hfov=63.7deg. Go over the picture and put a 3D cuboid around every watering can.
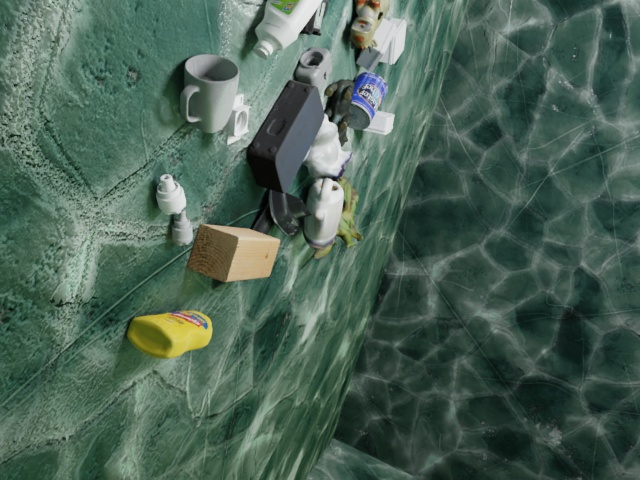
[{"bbox_3d":[0.004,-0.072,1.422,0.355,0.104,0.219,-74,174,-59],"label":"watering can"}]

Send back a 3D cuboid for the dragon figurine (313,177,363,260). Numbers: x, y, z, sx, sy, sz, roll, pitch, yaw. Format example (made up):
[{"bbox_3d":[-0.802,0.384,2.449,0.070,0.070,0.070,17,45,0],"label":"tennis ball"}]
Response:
[{"bbox_3d":[0.058,-0.087,1.698,0.414,0.122,0.241,-28,116,-69],"label":"dragon figurine"}]

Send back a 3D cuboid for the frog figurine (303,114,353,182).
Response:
[{"bbox_3d":[0.001,-0.242,1.339,0.139,0.123,0.157,-48,117,-21],"label":"frog figurine"}]
